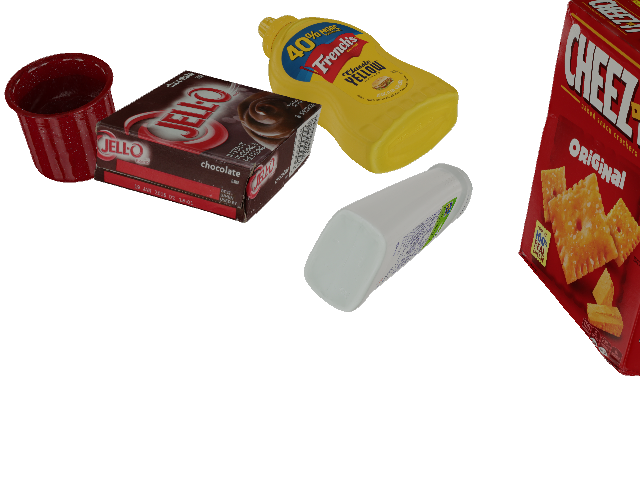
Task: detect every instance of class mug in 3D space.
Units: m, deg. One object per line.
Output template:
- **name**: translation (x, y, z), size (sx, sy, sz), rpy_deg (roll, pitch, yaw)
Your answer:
- **mug**: translation (-0.224, -0.113, 0.948), size (0.093, 0.081, 0.117), rpy_deg (-14, 45, -8)

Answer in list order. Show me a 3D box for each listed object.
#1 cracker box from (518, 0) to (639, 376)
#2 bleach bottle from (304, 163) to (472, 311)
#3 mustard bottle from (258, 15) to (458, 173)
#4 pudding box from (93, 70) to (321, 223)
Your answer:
- **cracker box**: translation (0.214, -0.039, 0.738), size (0.072, 0.214, 0.164), rpy_deg (-7, 34, -16)
- **bleach bottle**: translation (0.086, -0.017, 1.073), size (0.068, 0.103, 0.250), rpy_deg (38, 33, 16)
- **mustard bottle**: translation (0.014, -0.133, 0.868), size (0.096, 0.058, 0.192), rpy_deg (-34, 54, -23)
- **pudding box**: translation (-0.060, -0.056, 0.594), size (0.090, 0.039, 0.113), rpy_deg (17, 26, 12)
